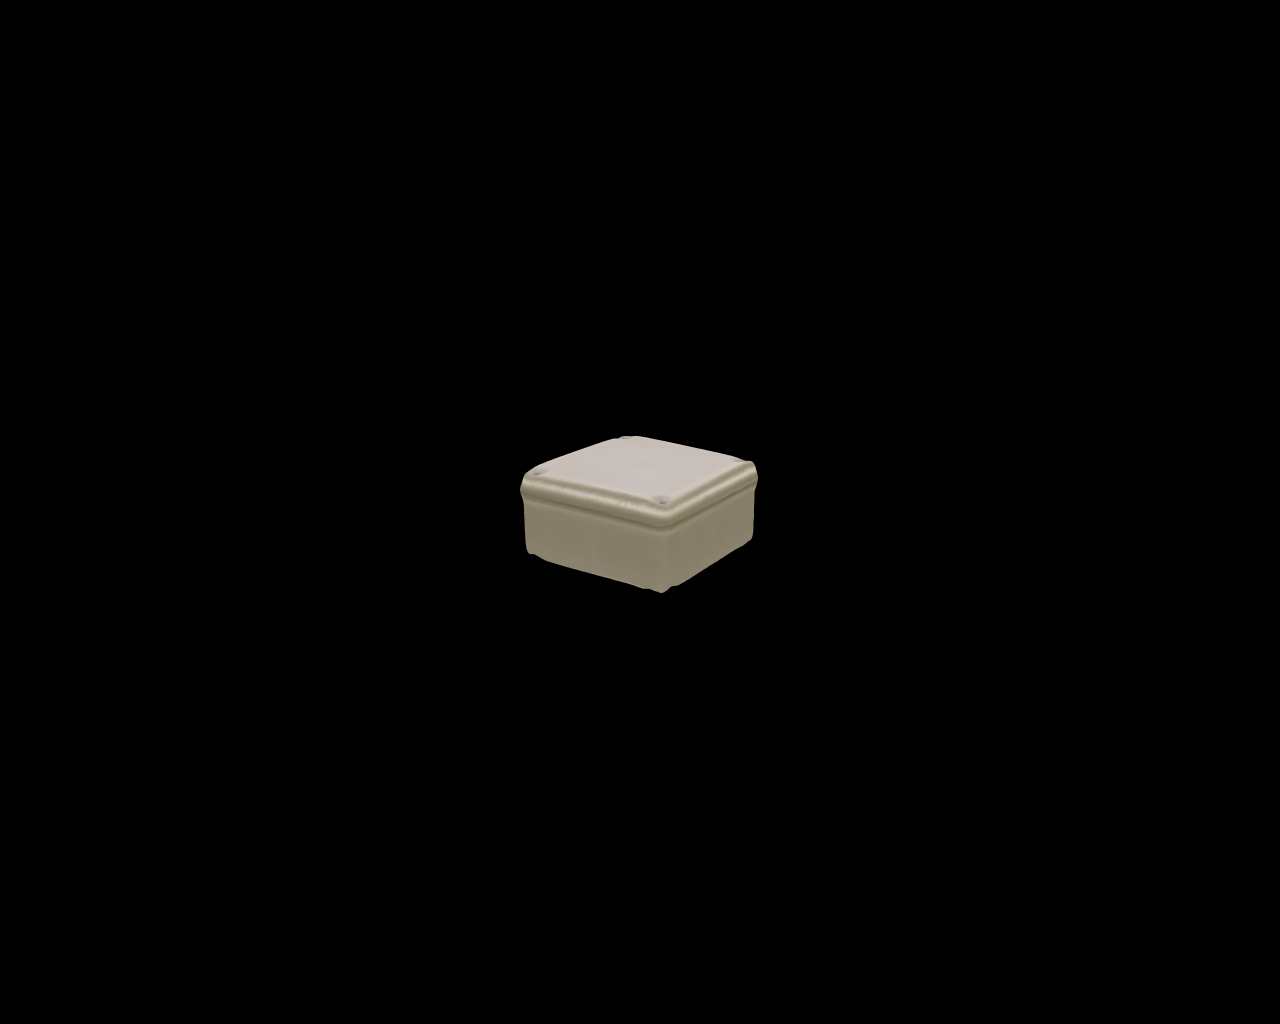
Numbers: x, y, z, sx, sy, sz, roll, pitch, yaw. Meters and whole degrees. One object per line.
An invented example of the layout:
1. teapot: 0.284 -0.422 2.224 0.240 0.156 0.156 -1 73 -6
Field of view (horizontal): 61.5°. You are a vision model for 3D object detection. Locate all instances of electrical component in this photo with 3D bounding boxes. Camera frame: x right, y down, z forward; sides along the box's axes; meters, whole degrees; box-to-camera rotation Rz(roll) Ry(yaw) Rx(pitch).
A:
1. electrical component: 0.001 -0.003 0.650 0.109 0.056 0.109 14 24 33
